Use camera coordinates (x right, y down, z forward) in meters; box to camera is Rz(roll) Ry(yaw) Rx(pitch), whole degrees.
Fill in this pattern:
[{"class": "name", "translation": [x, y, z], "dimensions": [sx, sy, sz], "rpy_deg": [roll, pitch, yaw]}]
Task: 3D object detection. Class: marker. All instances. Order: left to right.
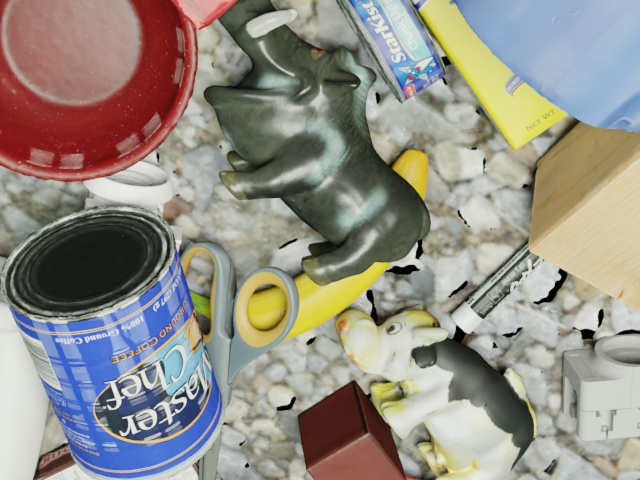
[{"class": "marker", "translation": [0.141, 0.018, 0.746], "dimensions": [0.020, 0.020, 0.121], "rpy_deg": [41, 102, -17]}]

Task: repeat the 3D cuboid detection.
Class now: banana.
[{"class": "banana", "translation": [0.002, 0.017, 0.725], "dimensions": [0.198, 0.037, 0.069], "rpy_deg": [-33, 109, 7]}]

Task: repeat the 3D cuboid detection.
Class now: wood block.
[{"class": "wood block", "translation": [0.226, -0.058, 0.638], "dimensions": [0.090, 0.090, 0.206], "rpy_deg": [27, 138, -13]}]

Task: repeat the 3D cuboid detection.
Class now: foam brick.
[{"class": "foam brick", "translation": [0.022, 0.147, 0.753], "dimensions": [0.051, 0.078, 0.053], "rpy_deg": [-33, 109, 6]}]

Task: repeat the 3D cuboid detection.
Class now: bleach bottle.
[{"class": "bleach bottle", "translation": [-0.230, 0.138, 0.727], "dimensions": [0.103, 0.068, 0.251], "rpy_deg": [18, 112, 23]}]

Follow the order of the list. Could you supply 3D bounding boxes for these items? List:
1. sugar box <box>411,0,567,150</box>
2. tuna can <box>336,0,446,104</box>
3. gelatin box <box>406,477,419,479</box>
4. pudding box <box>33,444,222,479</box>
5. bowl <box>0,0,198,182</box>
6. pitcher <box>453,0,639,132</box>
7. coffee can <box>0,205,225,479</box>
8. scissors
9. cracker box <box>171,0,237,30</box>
[{"class": "sugar box", "translation": [0.109, -0.154, 0.667], "dimensions": [0.093, 0.048, 0.176], "rpy_deg": [-36, 110, 9]}, {"class": "tuna can", "translation": [0.041, -0.128, 0.650], "dimensions": [0.034, 0.086, 0.086], "rpy_deg": [-31, 109, 5]}, {"class": "gelatin box", "translation": [0.059, 0.212, 0.784], "dimensions": [0.089, 0.030, 0.073], "rpy_deg": [17, 66, -11]}, {"class": "pudding box", "translation": [-0.136, 0.178, 0.773], "dimensions": [0.113, 0.039, 0.090], "rpy_deg": [-25, 110, 7]}, {"class": "bowl", "translation": [-0.155, -0.120, 0.653], "dimensions": [0.162, 0.055, 0.162], "rpy_deg": [-1, 110, -4]}, {"class": "pitcher", "translation": [0.179, -0.189, 0.536], "dimensions": [0.149, 0.145, 0.243], "rpy_deg": [25, 124, -24]}, {"class": "coffee can", "translation": [-0.122, 0.065, 0.647], "dimensions": [0.103, 0.103, 0.140], "rpy_deg": [-11, 127, -1]}, {"class": "scissors", "translation": [-0.053, 0.098, 0.721], "dimensions": [0.096, 0.016, 0.202], "rpy_deg": [-3, 101, 20]}, {"class": "cracker box", "translation": [-0.001, -0.214, 0.573], "dimensions": [0.214, 0.164, 0.072], "rpy_deg": [-35, 111, 9]}]
